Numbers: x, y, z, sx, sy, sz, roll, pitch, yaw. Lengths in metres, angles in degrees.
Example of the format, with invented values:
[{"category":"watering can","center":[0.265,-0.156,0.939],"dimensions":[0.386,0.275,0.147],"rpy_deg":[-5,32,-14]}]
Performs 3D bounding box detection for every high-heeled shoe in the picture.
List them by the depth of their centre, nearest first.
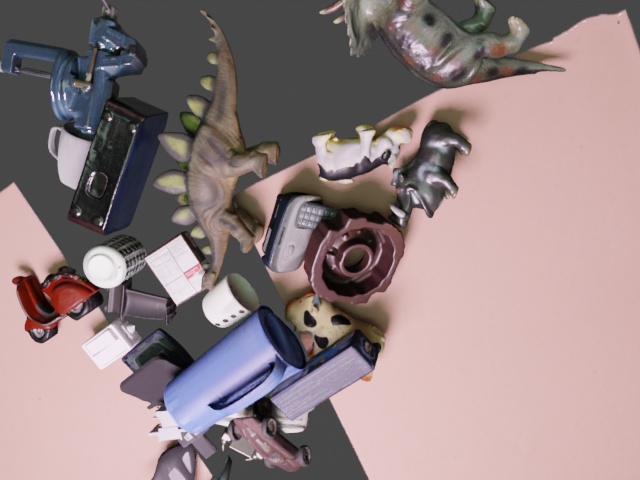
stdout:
[{"category":"high-heeled shoe","center":[-0.262,0.530,1.109],"dimensions":[0.145,0.086,0.248],"rpy_deg":[-42,117,-19]}]

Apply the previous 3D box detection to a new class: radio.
[{"category":"radio","center":[-0.346,-0.126,0.925],"dimensions":[0.073,0.131,0.229],"rpy_deg":[23,103,-2]}]

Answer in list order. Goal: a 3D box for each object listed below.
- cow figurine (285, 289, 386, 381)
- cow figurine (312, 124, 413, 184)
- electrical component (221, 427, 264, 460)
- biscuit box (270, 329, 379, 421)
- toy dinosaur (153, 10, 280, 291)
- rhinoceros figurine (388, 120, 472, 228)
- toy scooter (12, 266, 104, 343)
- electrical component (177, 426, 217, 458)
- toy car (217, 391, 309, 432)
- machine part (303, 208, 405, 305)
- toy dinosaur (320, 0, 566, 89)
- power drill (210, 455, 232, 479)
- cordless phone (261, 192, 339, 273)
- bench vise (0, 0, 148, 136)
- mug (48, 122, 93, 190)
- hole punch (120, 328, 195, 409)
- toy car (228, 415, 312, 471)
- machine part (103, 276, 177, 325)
[{"category":"cow figurine","center":[0.026,0.161,0.981],"dimensions":[0.195,0.085,0.127],"rpy_deg":[23,109,2]},{"category":"cow figurine","center":[0.076,-0.146,0.917],"dimensions":[0.167,0.068,0.098],"rpy_deg":[-4,107,9]},{"category":"electrical component","center":[-0.151,0.395,1.069],"dimensions":[0.102,0.045,0.078],"rpy_deg":[21,75,-2]},{"category":"biscuit box","center":[0.008,0.237,0.941],"dimensions":[0.203,0.059,0.062],"rpy_deg":[-37,100,24]},{"category":"toy dinosaur","center":[-0.177,-0.140,0.925],"dimensions":[0.199,0.105,0.470],"rpy_deg":[12,98,6]},{"category":"rhinoceros figurine","center":[0.181,-0.107,0.914],"dimensions":[0.112,0.073,0.190],"rpy_deg":[22,103,-1]},{"category":"toy scooter","center":[-0.510,0.106,1.022],"dimensions":[0.184,0.075,0.135],"rpy_deg":[-30,97,15]},{"category":"electrical component","center":[-0.248,0.370,1.067],"dimensions":[0.075,0.048,0.119],"rpy_deg":[-42,96,12]},{"category":"toy car","center":[-0.122,0.323,1.031],"dimensions":[0.202,0.056,0.073],"rpy_deg":[6,78,3]},{"category":"machine part","center":[0.057,0.028,0.930],"dimensions":[0.179,0.056,0.179],"rpy_deg":[-10,119,-18]},{"category":"toy dinosaur","center":[0.183,-0.319,0.852],"dimensions":[0.405,0.131,0.192],"rpy_deg":[36,115,-8]},{"category":"power drill","center":[-0.122,0.522,1.079],"dimensions":[0.207,0.086,0.232],"rpy_deg":[34,106,-12]},{"category":"cordless phone","center":[-0.002,-0.002,0.957],"dimensions":[0.184,0.089,0.146],"rpy_deg":[14,103,-16]},{"category":"bench vise","center":[-0.426,-0.297,0.904],"dimensions":[0.241,0.129,0.223],"rpy_deg":[10,102,-2]},{"category":"mug","center":[-0.435,-0.149,0.956],"dimensions":[0.110,0.081,0.107],"rpy_deg":[22,113,-1]},{"category":"hole punch","center":[-0.311,0.247,1.036],"dimensions":[0.142,0.092,0.115],"rpy_deg":[-39,129,7]},{"category":"toy car","center":[-0.092,0.378,0.991],"dimensions":[0.089,0.053,0.201],"rpy_deg":[-10,137,25]},{"category":"machine part","center":[-0.344,0.118,1.027],"dimensions":[0.139,0.039,0.084],"rpy_deg":[14,98,3]}]
